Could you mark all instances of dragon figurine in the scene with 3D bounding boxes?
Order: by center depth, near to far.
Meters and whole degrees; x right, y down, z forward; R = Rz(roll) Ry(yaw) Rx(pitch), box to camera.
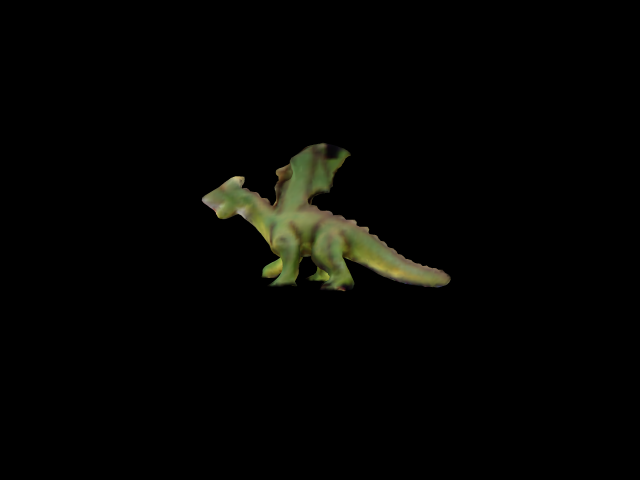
[{"bbox_3d":[0.003,-0.043,0.850,0.410,0.243,0.122,0,-3,11],"label":"dragon figurine"}]
